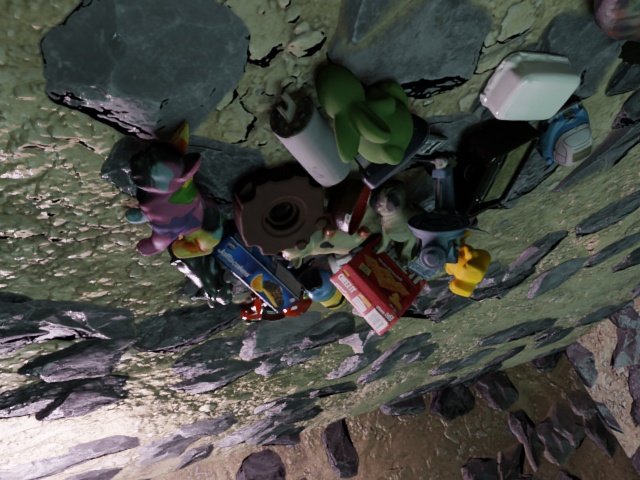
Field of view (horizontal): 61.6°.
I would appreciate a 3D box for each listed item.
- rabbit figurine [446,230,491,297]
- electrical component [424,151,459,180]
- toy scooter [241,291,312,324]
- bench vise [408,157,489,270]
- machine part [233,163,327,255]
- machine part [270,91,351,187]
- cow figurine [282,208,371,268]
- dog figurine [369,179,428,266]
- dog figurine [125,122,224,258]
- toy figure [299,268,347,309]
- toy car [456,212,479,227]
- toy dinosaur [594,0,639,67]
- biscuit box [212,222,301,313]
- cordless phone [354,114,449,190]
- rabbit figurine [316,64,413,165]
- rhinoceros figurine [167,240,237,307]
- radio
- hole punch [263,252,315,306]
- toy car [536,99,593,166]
[{"bbox_3d":[0.347,0.035,1.381,0.162,0.173,0.121,-60,166,-28],"label":"rabbit figurine"},{"bbox_3d":[0.254,-0.156,1.113,0.063,0.021,0.094,-38,147,25],"label":"electrical component"},{"bbox_3d":[-0.110,0.149,1.316,0.184,0.075,0.135,-15,150,-3],"label":"toy scooter"},{"bbox_3d":[0.250,-0.053,1.086,0.223,0.129,0.240,-32,123,-51],"label":"bench vise"},{"bbox_3d":[-0.072,-0.053,0.975,0.179,0.056,0.179,-12,128,-16],"label":"machine part"},{"bbox_3d":[-0.011,-0.157,0.874,0.079,0.079,0.243,-29,150,10],"label":"machine part"},{"bbox_3d":[-0.002,-0.003,1.132,0.195,0.085,0.127,-1,140,-37],"label":"cow figurine"},{"bbox_3d":[0.187,-0.066,1.159,0.172,0.121,0.190,-49,145,-41],"label":"dog figurine"},{"bbox_3d":[-0.214,-0.075,0.845,0.191,0.108,0.219,2,140,-36],"label":"dog figurine"},{"bbox_3d":[0.009,0.119,1.318,0.082,0.089,0.180,3,170,22],"label":"toy figure"},{"bbox_3d":[0.292,-0.030,1.311,0.202,0.053,0.089,-35,124,19],"label":"toy car"},{"bbox_3d":[0.515,-0.373,0.853,0.405,0.131,0.192,5,140,-30],"label":"toy dinosaur"},{"bbox_3d":[-0.124,0.055,1.068,0.063,0.059,0.202,-34,115,22],"label":"biscuit box"},{"bbox_3d":[0.155,-0.161,0.991,0.146,0.089,0.184,-42,162,29],"label":"cordless phone"},{"bbox_3d":[0.054,-0.187,0.822,0.121,0.159,0.170,-30,136,32],"label":"rabbit figurine"},{"bbox_3d":[-0.224,0.061,1.054,0.073,0.112,0.190,-26,143,2],"label":"rhinoceros figurine"},{"bbox_3d":[0.355,-0.146,1.128,0.131,0.073,0.229,-26,152,-18],"label":"radio"},{"bbox_3d":[-0.094,0.072,1.204,0.142,0.092,0.116,-50,168,35],"label":"hole punch"},{"bbox_3d":[0.526,-0.212,1.128,0.109,0.103,0.161,-26,152,5],"label":"toy car"}]
